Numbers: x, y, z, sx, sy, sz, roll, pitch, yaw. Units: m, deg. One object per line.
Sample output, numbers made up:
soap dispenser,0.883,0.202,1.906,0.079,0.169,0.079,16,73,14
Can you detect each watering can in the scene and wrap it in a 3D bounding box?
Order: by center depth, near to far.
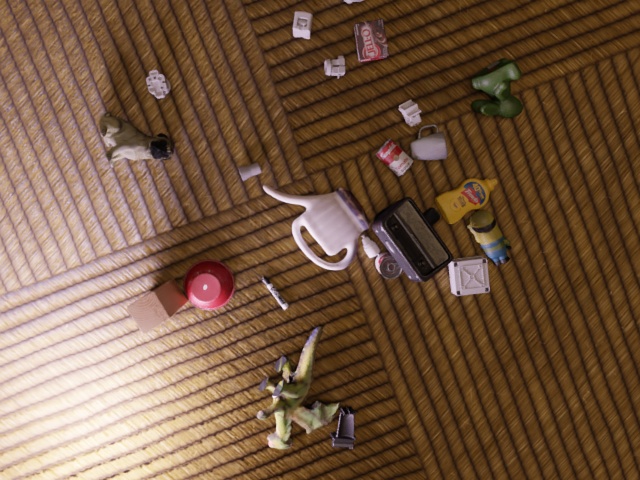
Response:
watering can,0.005,-0.078,1.546,0.224,0.104,0.347,-37,94,0

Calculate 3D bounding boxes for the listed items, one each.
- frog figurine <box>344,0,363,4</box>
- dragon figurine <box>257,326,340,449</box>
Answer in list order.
frog figurine,0.078,-0.771,1.526,0.159,0.124,0.136,1,106,34
dragon figurine,-0.046,0.483,1.597,0.240,0.124,0.409,38,94,-21
